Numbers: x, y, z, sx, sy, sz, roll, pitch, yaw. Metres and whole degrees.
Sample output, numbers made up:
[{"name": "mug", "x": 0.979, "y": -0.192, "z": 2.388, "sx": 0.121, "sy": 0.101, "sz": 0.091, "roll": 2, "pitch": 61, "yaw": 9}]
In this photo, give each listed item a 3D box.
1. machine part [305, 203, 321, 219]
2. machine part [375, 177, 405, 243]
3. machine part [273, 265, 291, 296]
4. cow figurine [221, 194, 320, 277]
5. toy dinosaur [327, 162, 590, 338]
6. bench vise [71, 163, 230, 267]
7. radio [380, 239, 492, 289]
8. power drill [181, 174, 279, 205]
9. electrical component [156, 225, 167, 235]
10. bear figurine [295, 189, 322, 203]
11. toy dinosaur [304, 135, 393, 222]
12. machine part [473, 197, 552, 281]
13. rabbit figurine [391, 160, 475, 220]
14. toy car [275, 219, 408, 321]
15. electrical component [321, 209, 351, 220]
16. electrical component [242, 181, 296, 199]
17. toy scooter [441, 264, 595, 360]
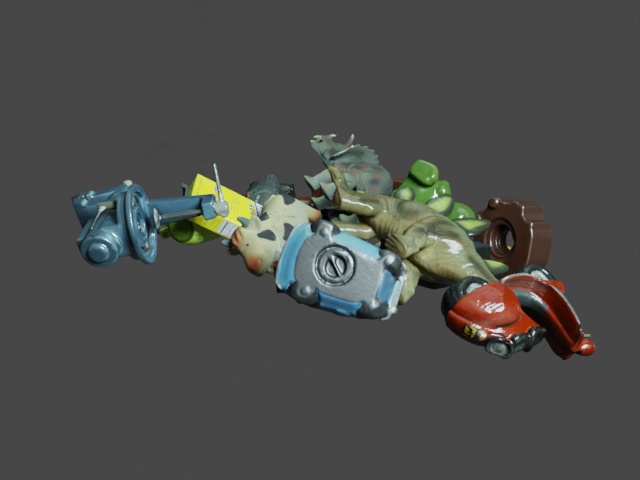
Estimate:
[{"name": "machine part", "x": -0.101, "y": -0.066, "z": 1.317, "sx": 0.244, "sy": 0.079, "sz": 0.079, "roll": 14, "pitch": 11, "yaw": 29}, {"name": "machine part", "x": 0.208, "y": -0.058, "z": 1.278, "sx": 0.201, "sy": 0.087, "sz": 0.201, "roll": 10, "pitch": 39, "yaw": -9}, {"name": "machine part", "x": -0.017, "y": 0.053, "z": 0.792, "sx": 0.084, "sy": 0.039, "sz": 0.139, "roll": 18, "pitch": 11, "yaw": 25}, {"name": "cow figurine", "x": -0.078, "y": -0.012, "z": 0.872, "sx": 0.127, "sy": 0.085, "sz": 0.195, "roll": 32, "pitch": 33, "yaw": -10}, {"name": "toy dinosaur", "x": 0.169, "y": 0.009, "z": 0.810, "sx": 0.198, "sy": 0.105, "sz": 0.472, "roll": -19, "pitch": 50, "yaw": -32}, {"name": "bench vise", "x": -0.259, "y": -0.039, "z": 0.827, "sx": 0.241, "sy": 0.128, "sz": 0.224, "roll": -10, "pitch": 18, "yaw": -2}, {"name": "radio", "x": 0.216, "y": 0.034, "z": 1.007, "sx": 0.131, "sy": 0.073, "sz": 0.229, "roll": 15, "pitch": 10, "yaw": 39}, {"name": "power drill", "x": -0.189, "y": -0.073, "z": 1.129, "sx": 0.207, "sy": 0.085, "sz": 0.232, "roll": 5, "pitch": 35, "yaw": -9}, {"name": "electrical component", "x": -0.322, "y": -0.027, "z": 1.061, "sx": 0.063, "sy": 0.021, "sz": 0.094, "roll": 8, "pitch": 8, "yaw": 0}, {"name": "bear figurine", "x": -0.080, "y": -0.108, "z": 1.460, "sx": 0.196, "sy": 0.132, "sz": 0.120, "roll": 12, "pitch": -11, "yaw": -6}, {"name": "toy dinosaur", "x": 0.086, "y": -0.123, "z": 1.171, "sx": 0.192, "sy": 0.131, "sz": 0.405, "roll": -32, "pitch": 32, "yaw": -9}, {"name": "machine part", "x": 0.368, "y": 0.001, "z": 1.048, "sx": 0.056, "sy": 0.179, "sz": 0.179, "roll": 0, "pitch": 12, "yaw": -24}, {"name": "rabbit figurine", "x": 0.241, "y": -0.060, "z": 1.108, "sx": 0.170, "sy": 0.121, "sz": 0.159, "roll": 39, "pitch": 2, "yaw": 18}, {"name": "toy car", "x": 0.029, "y": 0.044, "z": 0.702, "sx": 0.162, "sy": 0.109, "sz": 0.103, "roll": 17, "pitch": -7, "yaw": 3}, {"name": "electrical component", "x": 0.059, "y": -0.039, "z": 1.302, "sx": 0.119, "sy": 0.074, "sz": 0.048, "roll": -1, "pitch": 13, "yaw": -25}, {"name": "electrical component", "x": -0.124, "y": -0.074, "z": 1.227, "sx": 0.115, "sy": 0.058, "sz": 0.134, "roll": 2, "pitch": 45, "yaw": 14}, {"name": "toy scooter", "x": 0.243, "y": 0.095, "z": 0.638, "sx": 0.184, "sy": 0.075, "sz": 0.135, "roll": -11, "pitch": 45, "yaw": -25}]
